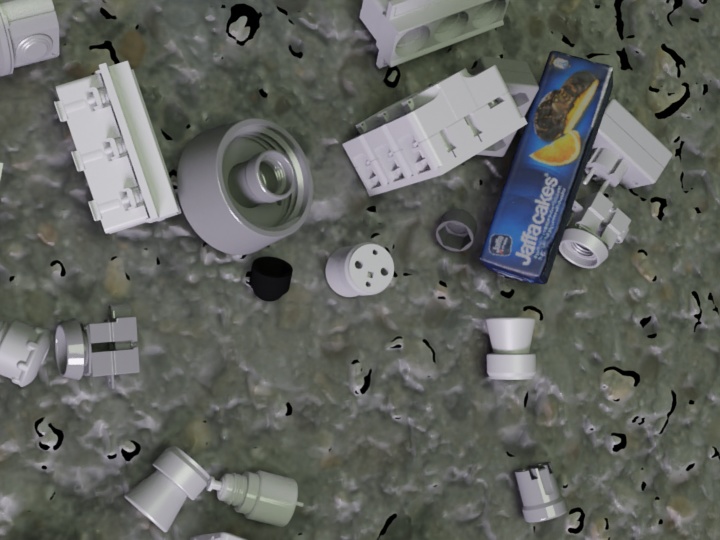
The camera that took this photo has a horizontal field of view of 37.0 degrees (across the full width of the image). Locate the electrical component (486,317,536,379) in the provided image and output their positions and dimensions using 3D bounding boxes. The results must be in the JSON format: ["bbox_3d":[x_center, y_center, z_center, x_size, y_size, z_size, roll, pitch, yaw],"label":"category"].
[{"bbox_3d":[0.137,0.071,0.975,0.045,0.045,0.055,1,87,-21],"label":"electrical component"}]

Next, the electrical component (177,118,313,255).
[{"bbox_3d":[-0.086,-0.070,0.869,0.108,0.060,0.108,13,71,-41],"label":"electrical component"}]

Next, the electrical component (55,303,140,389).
[{"bbox_3d":[-0.207,0.061,0.844,0.055,0.048,0.066,-3,88,-29],"label":"electrical component"}]

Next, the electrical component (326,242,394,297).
[{"bbox_3d":[0.000,0.000,0.921,0.045,0.055,0.045,1,86,-21],"label":"electrical component"}]

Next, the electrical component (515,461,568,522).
[{"bbox_3d":[0.164,0.202,0.981,0.040,0.040,0.046,-14,85,-21],"label":"electrical component"}]

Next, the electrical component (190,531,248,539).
[{"bbox_3d":[-0.090,0.246,0.850,0.100,0.100,0.048,25,66,-18],"label":"electrical component"}]

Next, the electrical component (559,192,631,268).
[{"bbox_3d":[0.218,-0.036,1.013,0.066,0.048,0.055,39,67,-15],"label":"electrical component"}]

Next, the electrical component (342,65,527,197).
[{"bbox_3d":[0.056,-0.117,0.899,0.089,0.150,0.061,-32,99,-20],"label":"electrical component"}]

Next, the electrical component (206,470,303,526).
[{"bbox_3d":[-0.088,0.184,0.884,0.078,0.040,0.040,19,80,-19],"label":"electrical component"}]

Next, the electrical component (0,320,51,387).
[{"bbox_3d":[-0.271,0.058,0.821,0.062,0.048,0.048,24,78,-11],"label":"electrical component"}]

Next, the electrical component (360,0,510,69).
[{"bbox_3d":[0.066,-0.235,0.953,0.121,0.078,0.063,-24,66,-20],"label":"electrical component"}]

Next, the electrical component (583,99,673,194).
[{"bbox_3d":[0.239,-0.105,1.023,0.083,0.047,0.075,39,74,-14],"label":"electrical component"}]

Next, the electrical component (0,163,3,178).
[{"bbox_3d":[-0.334,-0.050,0.792,0.121,0.063,0.078,10,83,-20],"label":"electrical component"}]

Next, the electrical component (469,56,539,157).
[{"bbox_3d":[0.114,-0.159,0.970,0.047,0.083,0.075,2,48,-21],"label":"electrical component"}]

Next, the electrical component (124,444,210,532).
[{"bbox_3d":[-0.153,0.173,0.858,0.045,0.045,0.055,45,72,-13],"label":"electrical component"}]

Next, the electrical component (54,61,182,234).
[{"bbox_3d":[-0.191,-0.093,0.846,0.063,0.079,0.121,-19,93,-6],"label":"electrical component"}]

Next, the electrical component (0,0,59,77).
[{"bbox_3d":[-0.266,-0.192,0.819,0.051,0.080,0.080,-22,95,-26],"label":"electrical component"}]
